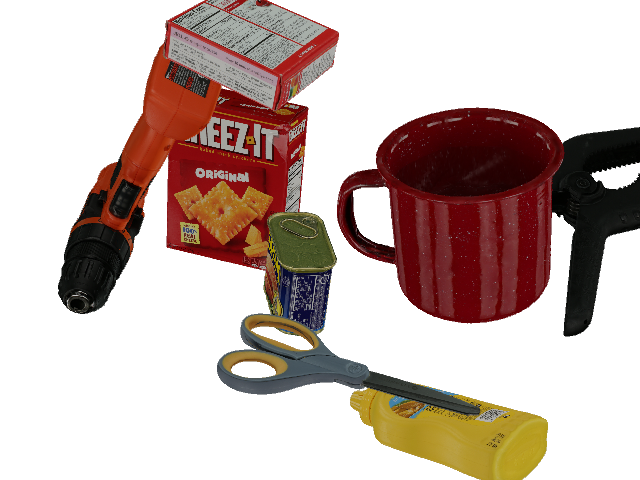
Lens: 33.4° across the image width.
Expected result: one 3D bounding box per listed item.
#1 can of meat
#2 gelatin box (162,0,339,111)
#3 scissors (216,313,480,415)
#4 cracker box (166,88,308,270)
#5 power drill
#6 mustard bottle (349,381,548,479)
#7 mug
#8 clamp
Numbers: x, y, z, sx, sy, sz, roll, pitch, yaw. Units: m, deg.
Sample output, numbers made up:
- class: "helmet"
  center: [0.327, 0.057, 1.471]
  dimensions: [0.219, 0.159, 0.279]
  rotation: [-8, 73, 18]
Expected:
- class: "can of meat"
  center: [-0.023, 0.033, 1.058]
  dimensions: [0.057, 0.084, 0.102]
  rotation: [-1, 33, -13]
- class: "gelatin box"
  center: [-0.044, -0.125, 0.684]
  dimensions: [0.089, 0.030, 0.073]
  rotation: [27, 42, 17]
- class: "scissors"
  center: [0.008, 0.105, 0.786]
  dimensions: [0.202, 0.016, 0.096]
  rotation: [24, 39, 34]
- class: "cracker box"
  center: [-0.110, -0.077, 1.361]
  dimensions: [0.164, 0.214, 0.072]
  rotation: [14, 29, 15]
- class: "power drill"
  center: [-0.148, -0.051, 0.852]
  dimensions: [0.057, 0.188, 0.184]
  rotation: [26, 32, -17]
- class: "mustard bottle"
  center: [0.107, 0.172, 0.999]
  dimensions: [0.192, 0.058, 0.096]
  rotation: [12, 19, 38]
- class: "mug"
  center: [0.066, -0.011, 0.556]
  dimensions: [0.117, 0.081, 0.093]
  rotation: [-1, 35, 11]
- class: "clamp"
  center: [0.195, -0.022, 0.789]
  dimensions: [0.209, 0.036, 0.165]
  rotation: [-26, 53, -20]
